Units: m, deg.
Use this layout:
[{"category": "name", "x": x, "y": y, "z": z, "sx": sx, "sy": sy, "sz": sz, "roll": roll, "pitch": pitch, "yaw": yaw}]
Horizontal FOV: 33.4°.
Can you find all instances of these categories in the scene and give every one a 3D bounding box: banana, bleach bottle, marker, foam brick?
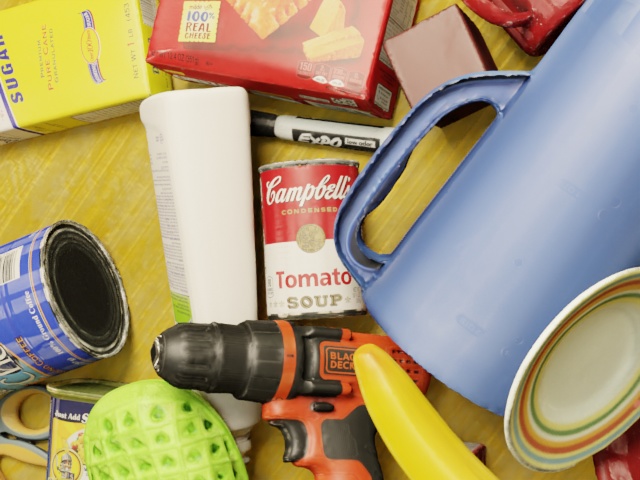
[{"category": "banana", "x": 0.090, "y": 0.137, "z": 0.596, "sx": 0.198, "sy": 0.037, "sz": 0.070, "roll": 38, "pitch": 134, "yaw": 22}, {"category": "bleach bottle", "x": -0.074, "y": 0.026, "z": 0.725, "sx": 0.068, "sy": 0.103, "sz": 0.251, "roll": -6, "pitch": 95, "yaw": -16}, {"category": "marker", "x": 0.001, "y": -0.074, "z": 0.735, "sx": 0.121, "sy": 0.020, "sz": 0.020, "roll": 10, "pitch": 91, "yaw": 19}, {"category": "foam brick", "x": 0.081, "y": -0.108, "z": 0.678, "sx": 0.053, "sy": 0.078, "sz": 0.051, "roll": -25, "pitch": 81, "yaw": 16}]

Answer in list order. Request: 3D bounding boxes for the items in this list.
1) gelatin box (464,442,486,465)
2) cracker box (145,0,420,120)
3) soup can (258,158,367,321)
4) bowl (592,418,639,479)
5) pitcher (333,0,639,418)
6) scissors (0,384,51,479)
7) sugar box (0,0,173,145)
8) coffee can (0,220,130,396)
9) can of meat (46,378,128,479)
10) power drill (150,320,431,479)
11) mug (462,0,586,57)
[{"category": "gelatin box", "x": 0.085, "y": 0.175, "z": 0.665, "sx": 0.030, "sy": 0.073, "sz": 0.089, "roll": 0, "pitch": 87, "yaw": 18}, {"category": "cracker box", "x": -0.012, "y": -0.202, "z": 0.718, "sx": 0.164, "sy": 0.072, "sz": 0.214, "roll": 14, "pitch": 91, "yaw": 19}, {"category": "soup can", "x": -0.005, "y": 0.001, "z": 0.708, "sx": 0.069, "sy": 0.068, "sz": 0.102, "roll": -4, "pitch": 87, "yaw": 19}, {"category": "bowl", "x": 0.237, "y": 0.110, "z": 0.603, "sx": 0.162, "sy": 0.055, "sz": 0.162, "roll": -29, "pitch": 50, "yaw": 39}, {"category": "pitcher", "x": 0.132, "y": -0.031, "z": 0.611, "sx": 0.243, "sy": 0.149, "sz": 0.145, "roll": -57, "pitch": 46, "yaw": 14}, {"category": "scissors", "x": -0.270, "y": 0.134, "z": 0.821, "sx": 0.202, "sy": 0.016, "sz": 0.096, "roll": 23, "pitch": 94, "yaw": 19}, {"category": "sugar box", "x": -0.200, "y": -0.130, "z": 0.794, "sx": 0.176, "sy": 0.048, "sz": 0.093, "roll": -11, "pitch": 84, "yaw": 17}, {"category": "coffee can", "x": -0.223, "y": 0.056, "z": 0.762, "sx": 0.140, "sy": 0.102, "sz": 0.103, "roll": -20, "pitch": 81, "yaw": 17}, {"category": "can of meat", "x": -0.144, "y": 0.147, "z": 0.755, "sx": 0.102, "sy": 0.057, "sz": 0.084, "roll": 4, "pitch": 91, "yaw": 20}, {"category": "power drill", "x": -0.015, "y": 0.142, "z": 0.647, "sx": 0.184, "sy": 0.057, "sz": 0.187, "roll": 6, "pitch": 75, "yaw": -22}, {"category": "mug", "x": 0.128, "y": -0.163, "z": 0.650, "sx": 0.081, "sy": 0.117, "sz": 0.093, "roll": 52, "pitch": 141, "yaw": 9}]
